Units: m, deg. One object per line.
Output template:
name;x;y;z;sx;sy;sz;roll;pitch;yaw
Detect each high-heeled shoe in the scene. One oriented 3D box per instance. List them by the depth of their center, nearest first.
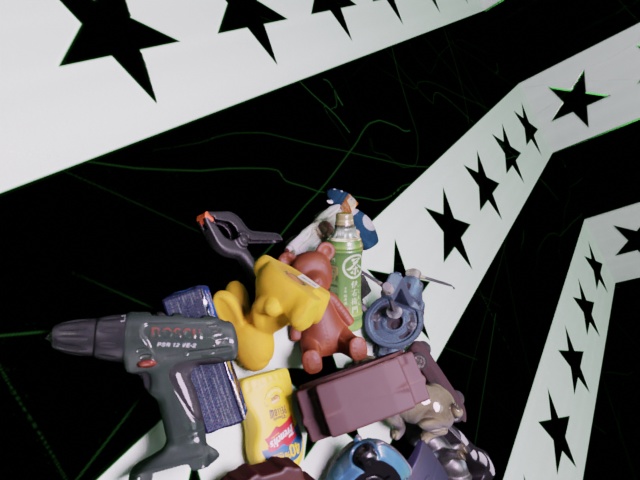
high-heeled shoe;0.315;0.446;1.196;0.248;0.086;0.145;62;31;-6

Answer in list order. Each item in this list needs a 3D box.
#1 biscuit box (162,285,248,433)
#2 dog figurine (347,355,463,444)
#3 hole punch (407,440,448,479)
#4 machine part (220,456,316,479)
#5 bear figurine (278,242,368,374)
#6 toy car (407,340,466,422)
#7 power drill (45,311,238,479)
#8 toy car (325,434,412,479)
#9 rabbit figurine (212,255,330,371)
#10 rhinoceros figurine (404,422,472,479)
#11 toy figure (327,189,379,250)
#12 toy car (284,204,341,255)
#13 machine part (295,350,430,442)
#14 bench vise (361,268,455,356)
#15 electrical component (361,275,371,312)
biscuit box;-0.164;0.167;0.776;0.059;0.063;0.202;121;-49;-83
dog figurine;0.158;0.288;1.021;0.190;0.172;0.121;51;31;-30
hole punch;0.179;0.452;0.999;0.142;0.092;0.116;59;21;-16
machine part;-0.073;0.395;0.747;0.179;0.056;0.179;3;84;-29
bear figurine;0.000;0.110;0.934;0.120;0.132;0.195;-11;102;-11
toy car;0.257;0.313;1.186;0.202;0.053;0.089;57;15;-1
power drill;-0.216;0.194;0.686;0.232;0.086;0.207;-5;77;-20
toy car;0.067;0.396;0.907;0.109;0.161;0.103;46;1;-15
rabbit figurine;-0.089;0.121;0.839;0.162;0.173;0.122;29;12;2
rhinoceros figurine;0.241;0.445;1.086;0.190;0.112;0.073;57;10;7
toy figure;0.071;-0.051;1.165;0.154;0.058;0.064;56;2;-12
toy car;-0.002;-0.003;1.057;0.073;0.056;0.202;58;40;-11
machine part;0.063;0.248;0.876;0.201;0.201;0.087;96;-26;-77
bench vise;0.164;0.129;1.098;0.223;0.129;0.240;-56;149;-20
electrical component;0.081;0.102;1.130;0.063;0.021;0.094;-29;94;-51
